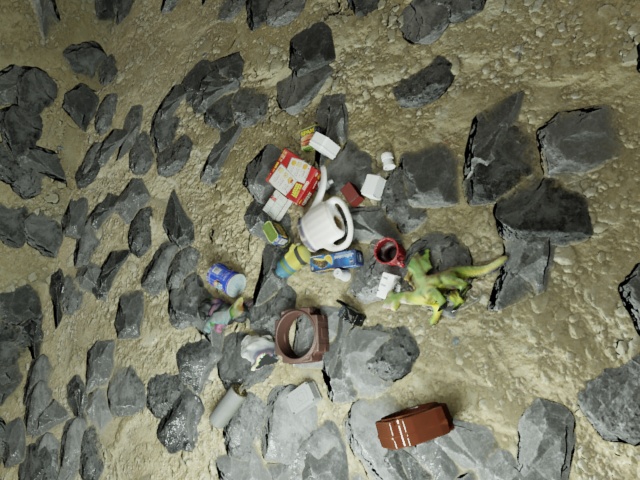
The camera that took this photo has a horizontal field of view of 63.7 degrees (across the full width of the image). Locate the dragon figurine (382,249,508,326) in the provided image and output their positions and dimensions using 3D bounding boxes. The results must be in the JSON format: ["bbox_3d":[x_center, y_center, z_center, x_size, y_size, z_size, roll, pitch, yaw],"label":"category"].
[{"bbox_3d":[0.383,0.118,1.690,0.410,0.120,0.247,-38,52,-1],"label":"dragon figurine"}]

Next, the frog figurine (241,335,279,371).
[{"bbox_3d":[-0.246,0.413,2.005,0.138,0.120,0.162,-29,47,-13],"label":"frog figurine"}]

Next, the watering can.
[{"bbox_3d":[0.006,-0.100,1.988,0.222,0.103,0.353,-31,65,23],"label":"watering can"}]
